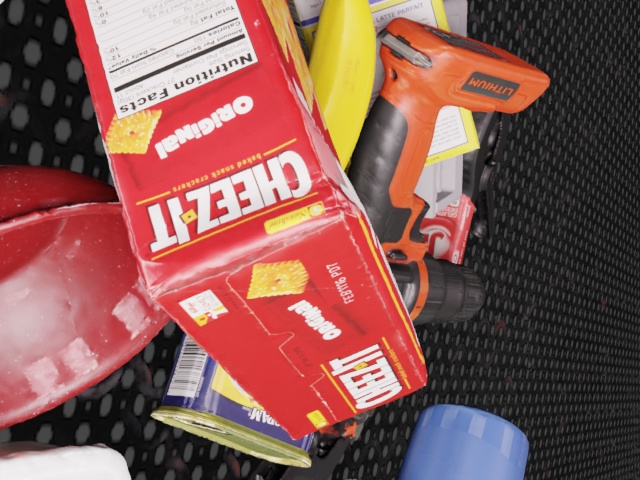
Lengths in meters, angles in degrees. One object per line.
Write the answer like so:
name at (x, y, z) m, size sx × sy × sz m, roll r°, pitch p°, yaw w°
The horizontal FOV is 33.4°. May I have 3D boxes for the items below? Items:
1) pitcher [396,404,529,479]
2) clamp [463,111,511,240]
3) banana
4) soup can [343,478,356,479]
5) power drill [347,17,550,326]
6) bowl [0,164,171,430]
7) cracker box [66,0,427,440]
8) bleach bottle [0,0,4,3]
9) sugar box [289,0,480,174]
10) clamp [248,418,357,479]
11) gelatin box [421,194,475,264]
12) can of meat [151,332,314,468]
pitcher at (0.115, 0.283, 0.969) m, size 0.149 × 0.145 × 0.242 m, roll 122°, pitch -11°, yaw -63°
clamp at (0.135, -0.054, 0.970) m, size 0.164 × 0.036 × 0.210 m, roll -44°, pitch 148°, yaw -49°
banana at (-0.009, -0.059, 0.555) m, size 0.069 × 0.037 × 0.197 m, roll 36°, pitch 63°, yaw -40°
soup can at (0.030, 0.254, 0.859) m, size 0.102 × 0.069 × 0.068 m, roll -66°, pitch 149°, yaw -25°
power drill at (0.065, -0.030, 0.653) m, size 0.184 × 0.057 × 0.188 m, roll 8°, pitch 113°, yaw -41°
bowl at (-0.134, 0.019, 0.441) m, size 0.162 × 0.055 × 0.162 m, roll -28°, pitch 156°, yaw -14°
cracker box at (-0.033, -0.049, 0.422) m, size 0.164 × 0.072 × 0.214 m, roll 59°, pitch 9°, yaw -61°
bleach bottle at (-0.129, -0.195, 0.430) m, size 0.102 × 0.068 × 0.251 m, roll 40°, pitch 65°, yaw -60°
sugar box at (0.034, -0.130, 0.684) m, size 0.048 × 0.093 × 0.176 m, roll -127°, pitch -161°, yaw -74°
clamp at (-0.024, 0.152, 0.757) m, size 0.171 × 0.039 × 0.120 m, roll 22°, pitch 79°, yaw -58°
gelatin box at (0.069, -0.003, 0.831) m, size 0.030 × 0.089 × 0.073 m, roll 35°, pitch 68°, yaw -60°
can of meat at (-0.042, 0.084, 0.656) m, size 0.102 × 0.058 × 0.084 m, roll 28°, pitch 69°, yaw -33°
